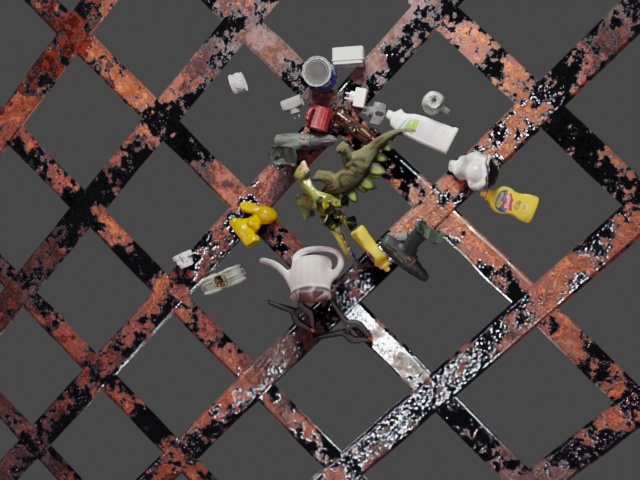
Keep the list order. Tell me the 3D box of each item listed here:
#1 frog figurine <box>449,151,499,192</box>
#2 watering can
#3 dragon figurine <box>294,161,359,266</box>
[{"bbox_3d":[0.536,-0.239,1.803,0.159,0.124,0.136,6,111,46],"label":"frog figurine"},{"bbox_3d":[-0.073,0.132,1.925,0.346,0.102,0.229,-9,55,17],"label":"watering can"},{"bbox_3d":[0.006,-0.094,1.873,0.123,0.244,0.403,-31,118,-25],"label":"dragon figurine"}]
